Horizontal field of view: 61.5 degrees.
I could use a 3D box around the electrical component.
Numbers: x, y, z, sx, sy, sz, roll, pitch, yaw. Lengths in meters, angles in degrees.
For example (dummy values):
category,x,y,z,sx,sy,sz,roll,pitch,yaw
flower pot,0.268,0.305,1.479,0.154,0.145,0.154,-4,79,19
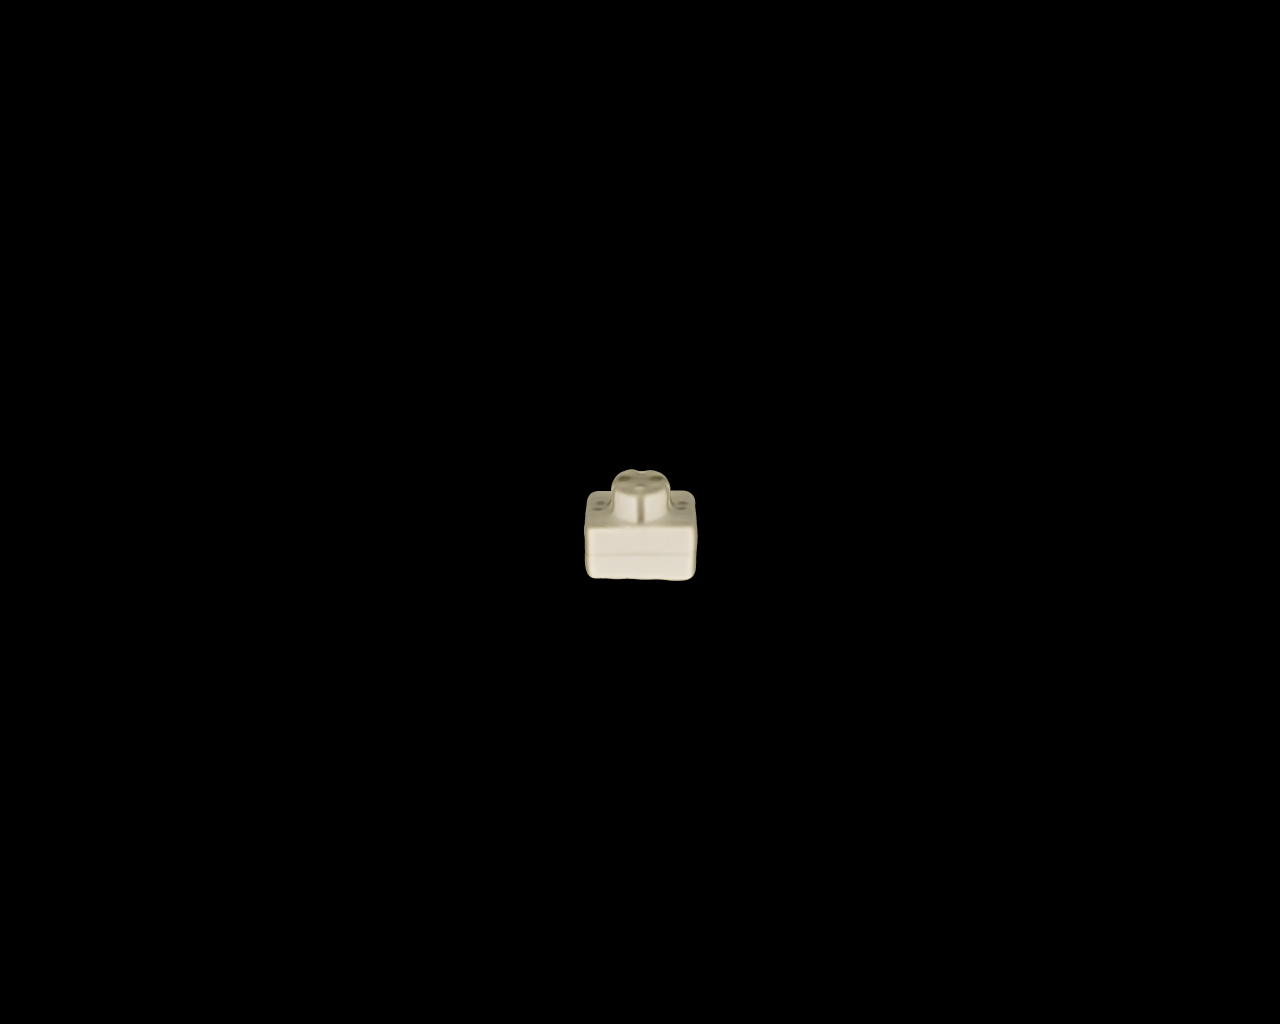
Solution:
category,x,y,z,sx,sy,sz,roll,pitch,yaw
electrical component,0.001,-0.003,0.650,0.066,0.076,0.047,0,28,0
